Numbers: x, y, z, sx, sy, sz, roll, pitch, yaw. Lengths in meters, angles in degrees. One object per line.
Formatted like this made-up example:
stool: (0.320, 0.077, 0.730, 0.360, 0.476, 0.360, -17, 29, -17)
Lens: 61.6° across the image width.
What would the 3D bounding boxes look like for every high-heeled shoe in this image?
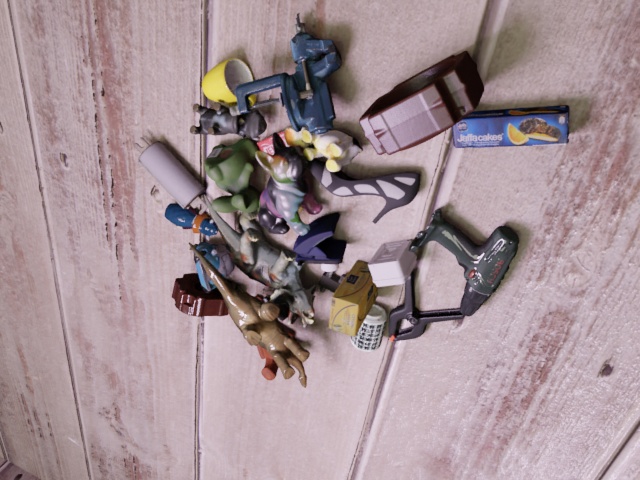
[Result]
high-heeled shoe: (0.091, -0.146, 1.161, 0.249, 0.086, 0.145, 40, 103, 13)

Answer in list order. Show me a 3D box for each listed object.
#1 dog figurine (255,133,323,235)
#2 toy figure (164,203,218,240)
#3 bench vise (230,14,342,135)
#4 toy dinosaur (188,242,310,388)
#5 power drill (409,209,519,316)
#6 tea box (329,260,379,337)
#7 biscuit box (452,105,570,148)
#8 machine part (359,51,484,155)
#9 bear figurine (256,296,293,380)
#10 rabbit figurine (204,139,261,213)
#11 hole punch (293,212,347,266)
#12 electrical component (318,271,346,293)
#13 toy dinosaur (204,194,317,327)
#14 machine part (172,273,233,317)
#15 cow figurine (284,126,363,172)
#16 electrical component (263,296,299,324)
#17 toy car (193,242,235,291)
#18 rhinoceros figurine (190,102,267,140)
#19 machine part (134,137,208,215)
dog figurine: (-0.092, -0.125, 1.201, 0.192, 0.108, 0.219, 3, 132, 38)
toy figure: (-0.335, -0.052, 1.423, 0.155, 0.058, 0.064, 22, 132, 7)
bench vise: (-0.072, -0.309, 1.074, 0.241, 0.129, 0.223, -12, 103, 12)
toy dinosaur: (-0.164, 0.194, 1.328, 0.470, 0.105, 0.199, 57, 163, -21)
power drill: (0.298, 0.043, 1.157, 0.207, 0.086, 0.232, 35, 126, 9)
tea box: (0.084, 0.133, 1.256, 0.068, 0.170, 0.098, 16, 125, 18)
biscuit box: (0.350, -0.208, 0.994, 0.203, 0.063, 0.059, 2, 117, 25)
machine part: (0.185, -0.242, 0.967, 0.201, 0.201, 0.087, -21, 109, 33)
bear figurine: (-0.153, 0.263, 1.480, 0.120, 0.132, 0.195, -35, 105, 12)
rabbit figurine: (-0.187, -0.129, 1.264, 0.121, 0.159, 0.170, -13, 127, 21)
hole punch: (-0.003, -0.004, 1.248, 0.116, 0.142, 0.092, -2, 119, 11)
electrical component: (0.031, 0.109, 1.356, 0.063, 0.021, 0.094, 29, 134, 5)
toy dinosaur: (-0.145, 0.054, 1.358, 0.405, 0.131, 0.192, 35, 123, 13)
machine part: (-0.311, 0.145, 1.453, 0.180, 0.179, 0.056, 19, 109, 15)
cow figurine: (0.006, -0.213, 1.151, 0.168, 0.098, 0.068, 31, 135, 30)
electrical component: (-0.103, 0.183, 1.455, 0.102, 0.045, 0.078, 48, 125, -6)
toy car: (-0.278, 0.060, 1.426, 0.103, 0.162, 0.109, -14, 113, -9)
rhinoceros figurine: (-0.206, -0.261, 1.208, 0.191, 0.112, 0.073, 11, 92, 35)
machine part: (-0.375, -0.164, 1.364, 0.243, 0.079, 0.079, 46, 127, -4)
